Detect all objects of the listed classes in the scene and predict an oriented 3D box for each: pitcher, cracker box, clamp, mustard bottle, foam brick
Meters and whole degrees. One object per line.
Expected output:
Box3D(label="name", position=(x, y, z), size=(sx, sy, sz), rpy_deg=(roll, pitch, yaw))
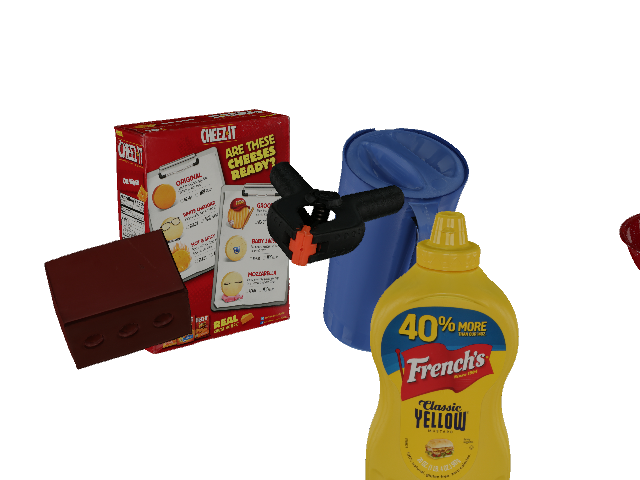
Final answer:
Box3D(label="pitcher", position=(0.074, 0.011, 1.167), size=(0.145, 0.243, 0.149), rpy_deg=(26, 41, 19))
Box3D(label="cracker box", position=(-0.113, -0.013, 1.046), size=(0.163, 0.214, 0.072), rpy_deg=(-12, 19, -36))
Box3D(label="clamp", position=(-0.007, -0.026, 0.882), size=(0.120, 0.039, 0.171), rpy_deg=(11, 20, 17))
Box3D(label="mustard bottle", position=(0.080, 0.076, 0.699), size=(0.096, 0.192, 0.058), rpy_deg=(3, 13, 6))
Box3D(label="foam brick", position=(-0.125, 0.036, 0.663), size=(0.078, 0.051, 0.053), rpy_deg=(-17, -33, -14))

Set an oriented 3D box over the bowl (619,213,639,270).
Box3D(label="bowl", position=(0.403, 0.018, 1.146), size=(0.162, 0.055, 0.162), rpy_deg=(-3, 24, 1))
